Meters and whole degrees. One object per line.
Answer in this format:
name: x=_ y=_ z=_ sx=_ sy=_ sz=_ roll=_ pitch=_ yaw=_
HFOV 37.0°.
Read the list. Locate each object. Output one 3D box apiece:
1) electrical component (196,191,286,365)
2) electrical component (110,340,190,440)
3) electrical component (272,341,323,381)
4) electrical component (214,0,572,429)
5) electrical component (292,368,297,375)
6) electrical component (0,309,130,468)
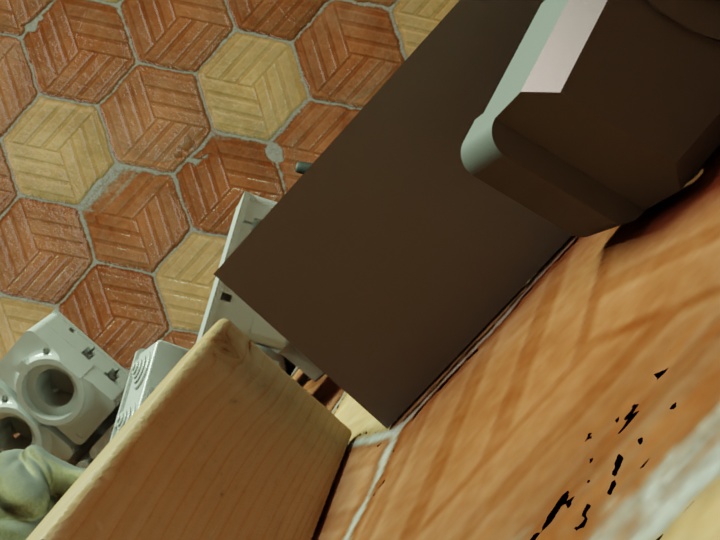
electrical component: x=-0.078 y=0.051 z=0.722 sx=0.105 sy=0.060 sz=0.186 roll=162 pitch=125 yaw=-80
electrical component: x=-0.131 y=0.108 z=0.804 sx=0.048 sy=0.100 sz=0.099 roll=-32 pitch=41 yaw=56
electrical component: x=-0.041 y=0.056 z=0.811 sx=0.040 sy=0.046 sz=0.040 roll=-47 pitch=5 yaw=5
electrical component: x=0.037 y=-0.035 z=0.500 sx=0.186 sy=0.105 sz=0.060 roll=-47 pitch=5 yaw=7
electrical component: x=-0.085 y=0.069 z=1.010 sx=0.186 sy=0.060 sz=0.105 roll=-50 pitch=5 yaw=-26
electrical component: x=-0.215 y=0.137 z=0.858 sx=0.105 sy=0.186 sz=0.060 roll=-47 pitch=5 yaw=15
